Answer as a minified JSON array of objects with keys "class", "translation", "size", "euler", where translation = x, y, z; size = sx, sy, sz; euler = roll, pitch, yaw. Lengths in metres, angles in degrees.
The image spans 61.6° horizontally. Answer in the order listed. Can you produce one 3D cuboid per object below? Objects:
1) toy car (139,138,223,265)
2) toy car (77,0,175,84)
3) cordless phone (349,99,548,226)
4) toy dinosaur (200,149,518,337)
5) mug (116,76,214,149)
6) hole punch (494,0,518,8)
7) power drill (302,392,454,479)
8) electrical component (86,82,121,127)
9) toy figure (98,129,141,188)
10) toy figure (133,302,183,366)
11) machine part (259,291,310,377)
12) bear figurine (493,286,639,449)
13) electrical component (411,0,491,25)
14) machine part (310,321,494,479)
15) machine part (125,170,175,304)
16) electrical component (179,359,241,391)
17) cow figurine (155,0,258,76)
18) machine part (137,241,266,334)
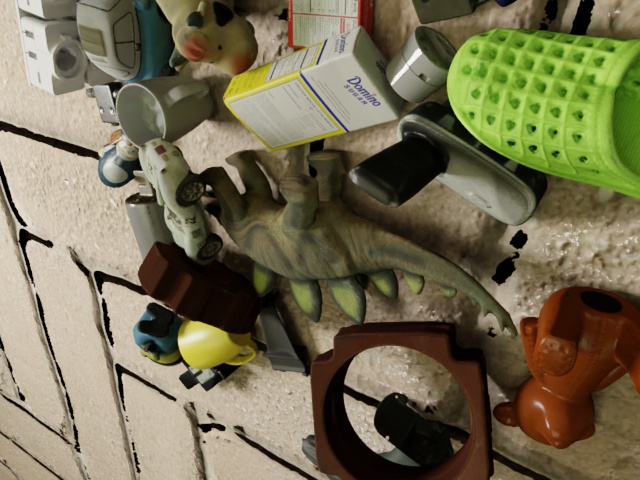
[{"class":"toy car","translation":[-0.170,-0.040,0.667],"size":[0.074,0.056,0.201],"euler":[49,158,29]},{"class":"toy car","translation":[-0.245,-0.259,0.662],"size":[0.109,0.103,0.161],"euler":[25,125,23]},{"class":"cordless phone","translation":[0.115,-0.053,0.466],"size":[0.147,0.184,0.088],"euler":[38,126,13]},{"class":"toy dinosaur","translation":[-0.001,-0.002,0.639],"size":[0.472,0.105,0.198],"euler":[15,131,40]},{"class":"mug","translation":[-0.177,-0.169,0.661],"size":[0.109,0.107,0.080],"euler":[-29,98,38]},{"class":"hole punch","translation":[0.143,-0.239,0.384],"size":[0.142,0.116,0.092],"euler":[50,126,-1]},{"class":"power drill","translation":[0.084,0.312,0.769],"size":[0.232,0.086,0.207],"euler":[32,125,17]},{"class":"electrical component","translation":[-0.309,-0.200,0.794],"size":[0.094,0.021,0.063],"euler":[12,122,30]},{"class":"toy figure","translation":[-0.283,-0.130,0.794],"size":[0.154,0.064,0.058],"euler":[-36,61,45]},{"class":"toy figure","translation":[-0.265,0.165,0.902],"size":[0.089,0.082,0.180],"euler":[44,153,7]},{"class":"machine part","translation":[-0.063,0.143,0.804],"size":[0.084,0.039,0.138],"euler":[4,119,40]},{"class":"bear figurine","translation":[0.243,0.147,0.528],"size":[0.120,0.132,0.195],"euler":[14,118,11]},{"class":"electrical component","translation":[0.108,-0.235,0.464],"size":[0.102,0.045,0.078],"euler":[-3,141,40]},{"class":"machine part","translation":[0.097,0.199,0.633],"size":[0.202,0.087,0.201],"euler":[-5,90,18]},{"class":"machine part","translation":[-0.238,0.009,0.826],"size":[0.079,0.079,0.242],"euler":[7,118,33]},{"class":"electrical component","translation":[-0.199,0.222,0.939],"size":[0.075,0.048,0.119],"euler":[49,133,4]},{"class":"cow figurine","translation":[-0.136,-0.257,0.568],"size":[0.195,0.127,0.085],"euler":[51,136,4]},{"class":"machine part","translation":[-0.162,0.061,0.741],"size":[0.179,0.179,0.056],"euler":[29,94,19]}]
